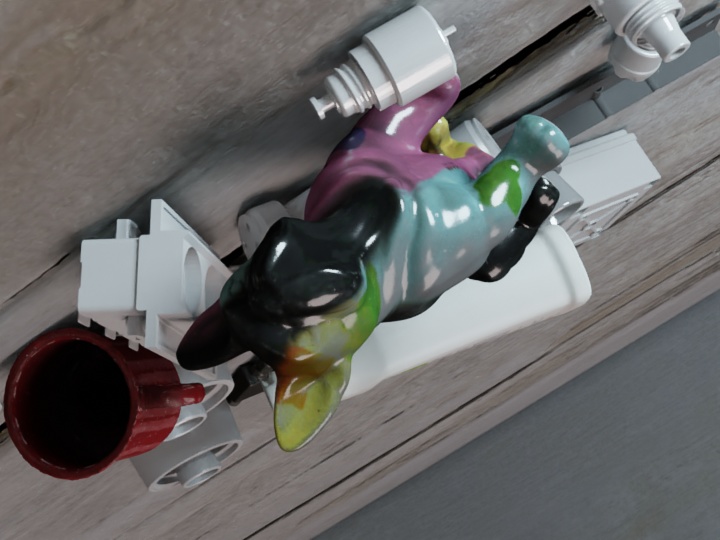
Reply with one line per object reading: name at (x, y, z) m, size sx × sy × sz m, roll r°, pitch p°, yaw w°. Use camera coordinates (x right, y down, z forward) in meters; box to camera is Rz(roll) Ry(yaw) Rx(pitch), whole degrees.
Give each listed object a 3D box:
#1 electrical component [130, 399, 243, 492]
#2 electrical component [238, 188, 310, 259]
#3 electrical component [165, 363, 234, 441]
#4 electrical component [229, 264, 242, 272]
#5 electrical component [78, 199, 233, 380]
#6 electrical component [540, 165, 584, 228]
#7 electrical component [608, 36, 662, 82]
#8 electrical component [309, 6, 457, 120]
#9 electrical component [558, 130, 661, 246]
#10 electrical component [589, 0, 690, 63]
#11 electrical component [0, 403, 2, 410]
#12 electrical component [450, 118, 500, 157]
electrical component at (-0.163, 0.171, 1.022) m, size 0.108 × 0.060 × 0.108 m, roll -28°, pitch 164°, yaw -9°
electrical component at (-0.042, -0.024, 0.666) m, size 0.055 × 0.045 × 0.045 m, roll -22°, pitch 163°, yaw -24°
electrical component at (-0.147, 0.094, 0.813) m, size 0.108 × 0.060 × 0.108 m, roll -28°, pitch 164°, yaw -9°
electrical component at (-0.070, 0.024, 0.767) m, size 0.079 × 0.043 × 0.077 m, roll -41°, pitch 161°, yaw 33°
electrical component at (-0.112, 0.016, 0.615) m, size 0.063 × 0.078 × 0.121 m, roll -2°, pitch 166°, yaw 7°
electrical component at (0.145, -0.065, 0.857) m, size 0.045 × 0.055 × 0.045 m, roll -28°, pitch 165°, yaw -8°
electrical component at (0.188, -0.152, 0.703) m, size 0.035 × 0.035 × 0.061 m, roll -24°, pitch 161°, yaw -21°
electrical component at (0.011, -0.099, 0.537) m, size 0.078 × 0.040 × 0.040 m, roll -30°, pitch 164°, yaw -3°
electrical component at (0.187, -0.061, 0.944) m, size 0.109 × 0.056 × 0.108 m, roll -21°, pitch 162°, yaw -30°
electrical component at (0.166, -0.149, 0.621) m, size 0.048 × 0.062 × 0.048 m, roll -28°, pitch 164°, yaw -8°
electrical component at (-0.260, 0.083, 0.615) m, size 0.099 × 0.064 × 0.099 m, roll -36°, pitch 178°, yaw -2°
electrical component at (0.066, -0.069, 0.721) m, size 0.055 × 0.045 × 0.045 m, roll -36°, pitch 164°, yaw 16°
